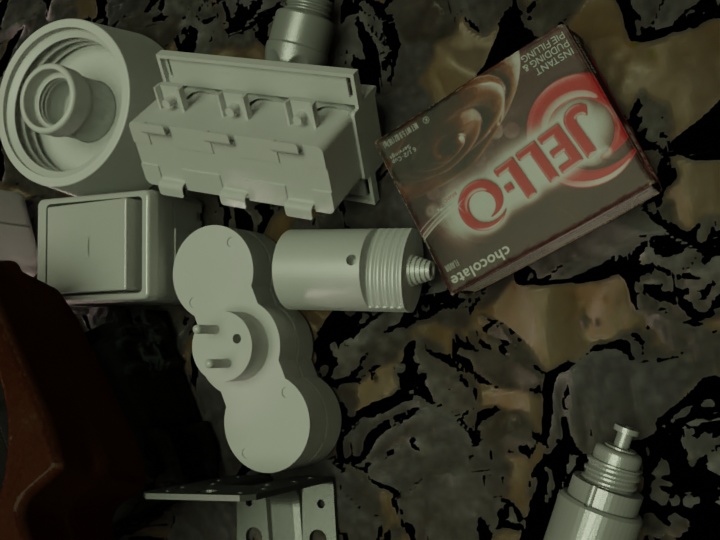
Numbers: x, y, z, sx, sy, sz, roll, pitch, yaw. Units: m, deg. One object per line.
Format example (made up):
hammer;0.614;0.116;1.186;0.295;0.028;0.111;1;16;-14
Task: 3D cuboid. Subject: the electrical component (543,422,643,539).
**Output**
electrical component;0.112;0.110;0.500;0.040;0.040;0.078;19;94;26

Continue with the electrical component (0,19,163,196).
electrical component;-0.165;-0.096;0.637;0.108;0.060;0.108;-2;86;26

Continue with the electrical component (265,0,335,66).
electrical component;-0.030;-0.137;0.589;0.035;0.035;0.061;16;91;26

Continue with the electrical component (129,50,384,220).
electrical component;-0.056;-0.070;0.574;0.121;0.063;0.078;11;132;26

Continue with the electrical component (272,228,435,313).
electrical component;0.000;0.000;0.560;0.081;0.043;0.043;0;87;26

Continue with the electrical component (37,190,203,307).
electrical component;-0.146;-0.011;0.621;0.096;0.061;0.061;-3;85;26

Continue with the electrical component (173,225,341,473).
electrical component;-0.064;0.041;0.571;0.052;0.074;0.138;-27;75;22

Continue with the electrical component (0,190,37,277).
electrical component;-0.243;-0.014;0.650;0.054;0.095;0.059;-23;77;23
